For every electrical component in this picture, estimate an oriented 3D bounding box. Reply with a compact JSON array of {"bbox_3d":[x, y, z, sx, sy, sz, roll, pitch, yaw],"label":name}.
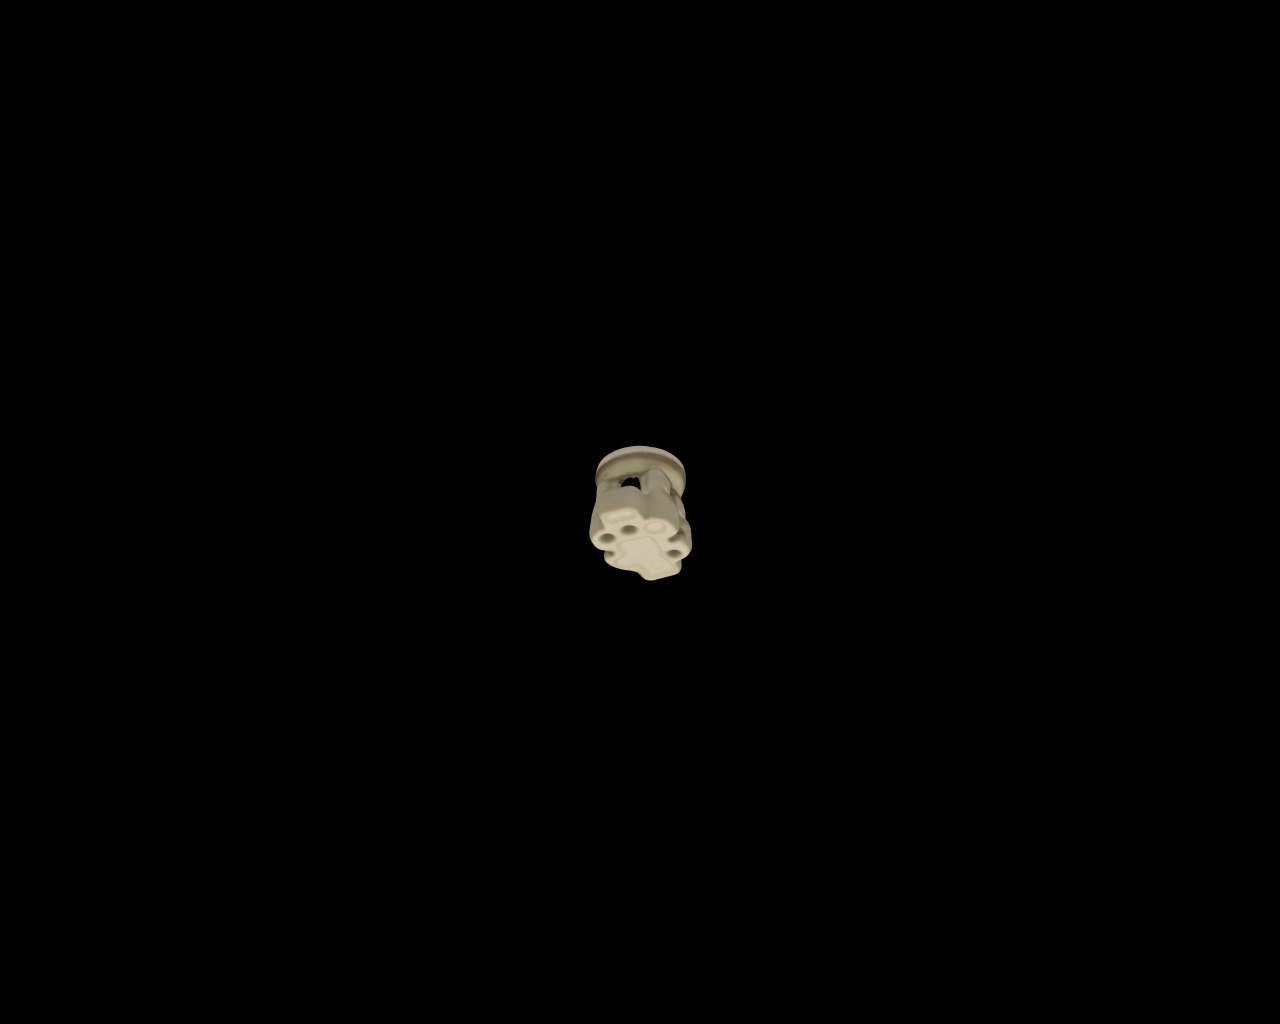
[{"bbox_3d":[0.001,-0.003,0.650,0.058,0.057,0.078,-13,-38,18],"label":"electrical component"}]
